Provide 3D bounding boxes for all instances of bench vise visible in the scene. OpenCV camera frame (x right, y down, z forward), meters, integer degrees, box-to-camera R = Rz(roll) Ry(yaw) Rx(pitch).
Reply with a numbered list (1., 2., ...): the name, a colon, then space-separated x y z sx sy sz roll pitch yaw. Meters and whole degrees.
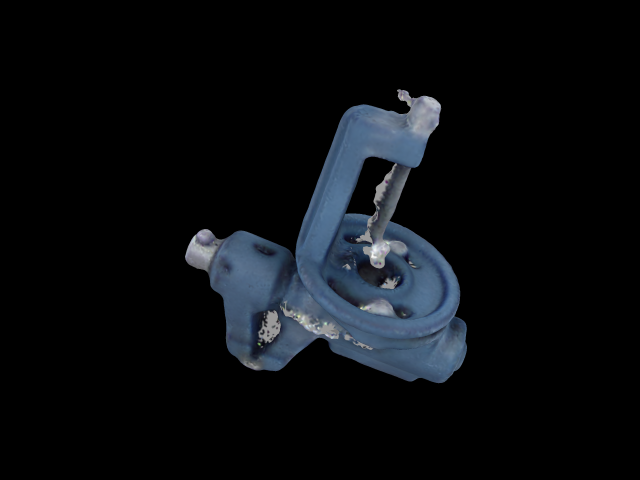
1. bench vise: 0.004 0.008 0.390 0.207 0.220 0.121 -2 35 -3
